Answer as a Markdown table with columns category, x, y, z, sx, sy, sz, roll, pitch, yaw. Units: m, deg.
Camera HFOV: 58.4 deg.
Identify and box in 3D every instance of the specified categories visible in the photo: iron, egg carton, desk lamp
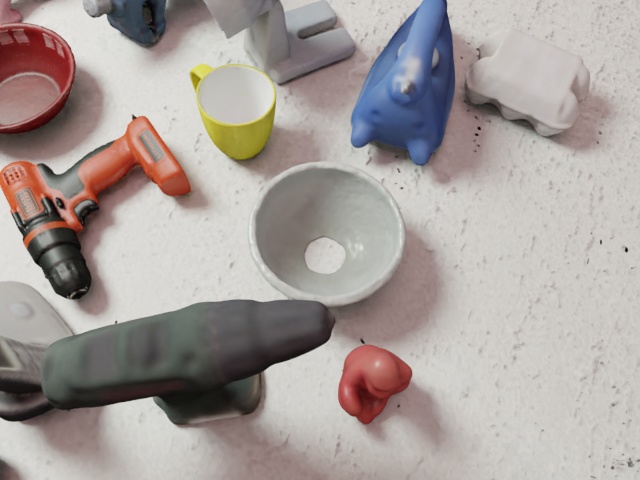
| category | x | y | z | sx | sy | sz | roll | pitch | yaw |
| --- | --- | --- | --- | --- | --- | --- | --- | --- | --- |
| iron | 0.120 | -0.227 | 0.694 | 0.118 | 0.141 | 0.258 | 16 | 67 | 5 |
| egg carton | 0.263 | -0.201 | 0.729 | 0.150 | 0.069 | 0.107 | 27 | 68 | 9 |
| desk lamp | -0.060 | -0.294 | 0.676 | 0.203 | 0.213 | 0.118 | -25 | 70 | -12 |

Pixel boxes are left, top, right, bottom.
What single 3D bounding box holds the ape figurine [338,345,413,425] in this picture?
| category | x | y | z | sx | sy | sz | roll | pitch | yaw |
| --- | --- | --- | --- | --- | --- | --- | --- | --- | --- |
| ape figurine | 0.055 | 0.136 | 0.562 | 0.078 | 0.092 | 0.076 | -8 | 67 | -6 |

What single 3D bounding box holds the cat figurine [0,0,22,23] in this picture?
| category | x | y | z | sx | sy | sz | roll | pitch | yaw |
| --- | --- | --- | --- | --- | --- | --- | --- | --- | --- |
| cat figurine | -0.403 | -0.367 | 0.744 | 0.067 | 0.118 | 0.128 | 34 | 70 | 12 |

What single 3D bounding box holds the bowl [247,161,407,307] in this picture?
| category | x | y | z | sx | sy | sz | roll | pitch | yaw |
| --- | --- | --- | --- | --- | --- | --- | --- | --- | --- |
| bowl | 0.006 | 0.002 | 0.627 | 0.167 | 0.075 | 0.167 | 1 | 67 | -2 |

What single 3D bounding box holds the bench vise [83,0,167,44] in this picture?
| category | x | y | z | sx | sy | sz | roll | pitch | yaw |
| --- | --- | --- | --- | --- | --- | --- | --- | --- | --- |
| bench vise | -0.206 | -0.361 | 0.695 | 0.121 | 0.220 | 0.207 | 14 | 67 | 4 |

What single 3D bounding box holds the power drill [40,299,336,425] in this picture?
| category | x | y | z | sx | sy | sz | roll | pitch | yaw |
| --- | --- | --- | --- | --- | --- | --- | --- | --- | --- |
| power drill | -0.104 | 0.109 | 0.504 | 0.229 | 0.208 | 0.075 | -9 | 67 | -6 |

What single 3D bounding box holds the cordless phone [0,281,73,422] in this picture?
| category | x | y | z | sx | sy | sz | roll | pitch | yaw |
| --- | --- | --- | --- | --- | --- | --- | --- | --- | --- |
| cordless phone | -0.299 | 0.086 | 0.517 | 0.094 | 0.185 | 0.147 | -41 | 74 | -17 |
